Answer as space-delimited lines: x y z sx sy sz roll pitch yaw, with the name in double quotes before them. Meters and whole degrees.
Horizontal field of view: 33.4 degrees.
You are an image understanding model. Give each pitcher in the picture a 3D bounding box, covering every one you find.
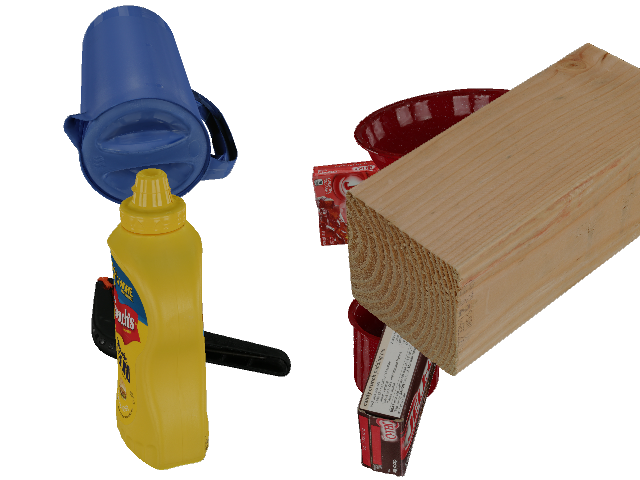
"pitcher" -0.190 -0.154 1.167 0.145 0.149 0.243 -23 40 4

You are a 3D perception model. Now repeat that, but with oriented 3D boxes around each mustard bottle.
"mustard bottle" -0.106 0.046 0.693 0.058 0.192 0.096 -8 26 -21

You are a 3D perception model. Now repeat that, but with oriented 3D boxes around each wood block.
"wood block" 0.122 -0.024 0.641 0.205 0.090 0.091 -32 50 -26

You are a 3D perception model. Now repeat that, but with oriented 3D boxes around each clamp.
"clamp" -0.140 0.094 0.992 0.164 0.036 0.210 -17 40 -30

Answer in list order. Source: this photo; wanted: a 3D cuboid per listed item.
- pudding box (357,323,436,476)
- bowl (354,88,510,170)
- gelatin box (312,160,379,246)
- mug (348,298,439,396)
"pudding box" 0.060 0.105 0.796 0.039 0.113 0.090 11 -35 12
"bowl" 0.112 -0.077 0.897 0.162 0.055 0.162 -9 25 4
"gelatin box" 0.032 -0.040 1.155 0.073 0.089 0.030 -4 29 5
"mug" 0.075 0.107 0.996 0.093 0.081 0.117 -7 32 -9
